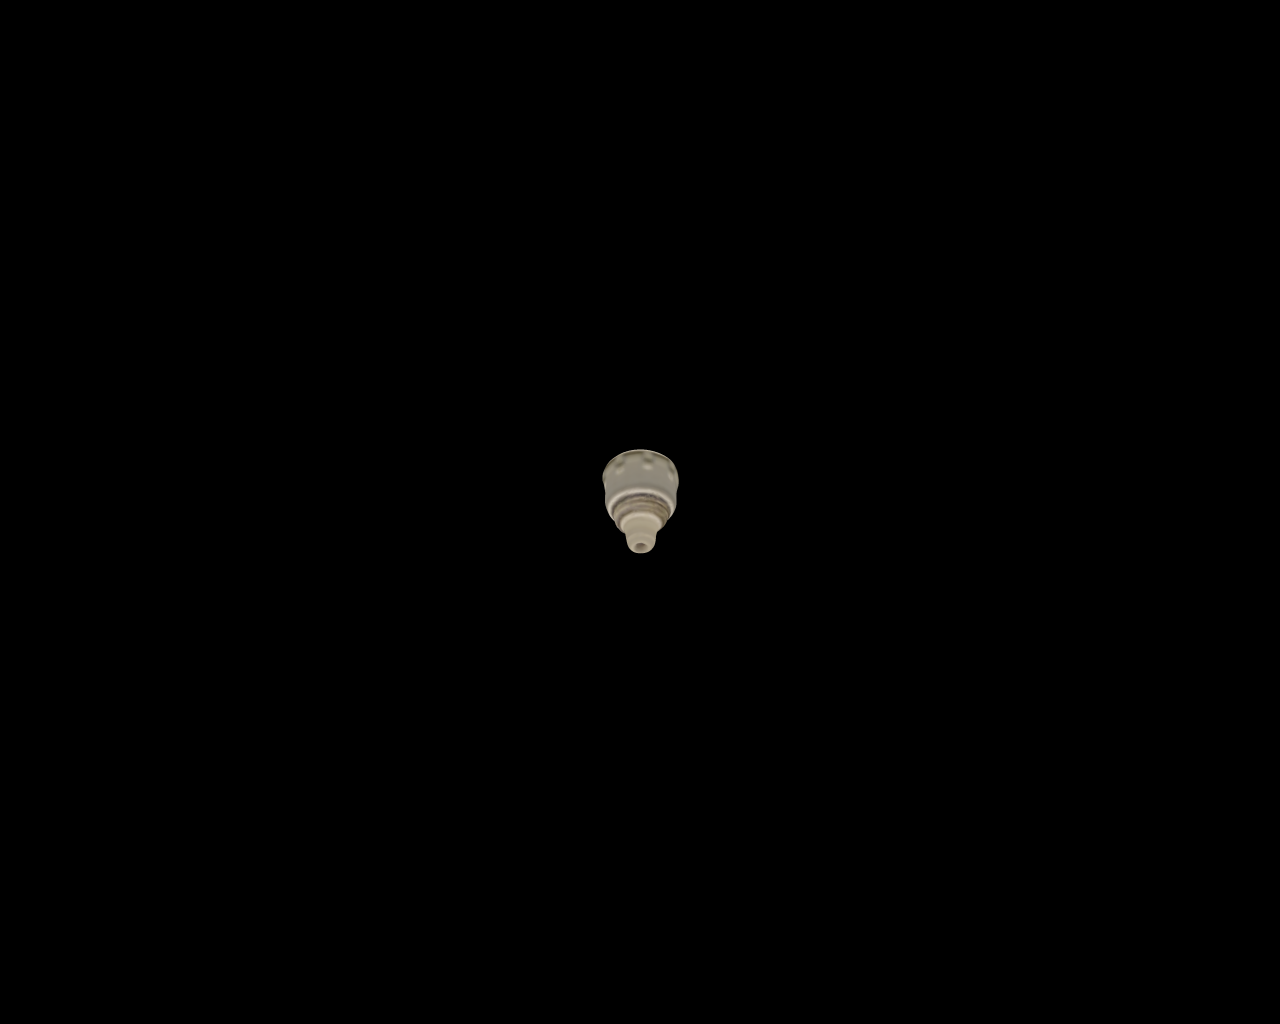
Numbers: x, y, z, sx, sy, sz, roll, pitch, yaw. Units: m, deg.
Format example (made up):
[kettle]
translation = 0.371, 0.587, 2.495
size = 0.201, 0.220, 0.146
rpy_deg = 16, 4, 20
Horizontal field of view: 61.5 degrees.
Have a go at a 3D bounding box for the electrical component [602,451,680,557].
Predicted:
[electrical component]
translation = 0.001, -0.003, 0.650
size = 0.048, 0.062, 0.048
rpy_deg = 0, -37, 0
